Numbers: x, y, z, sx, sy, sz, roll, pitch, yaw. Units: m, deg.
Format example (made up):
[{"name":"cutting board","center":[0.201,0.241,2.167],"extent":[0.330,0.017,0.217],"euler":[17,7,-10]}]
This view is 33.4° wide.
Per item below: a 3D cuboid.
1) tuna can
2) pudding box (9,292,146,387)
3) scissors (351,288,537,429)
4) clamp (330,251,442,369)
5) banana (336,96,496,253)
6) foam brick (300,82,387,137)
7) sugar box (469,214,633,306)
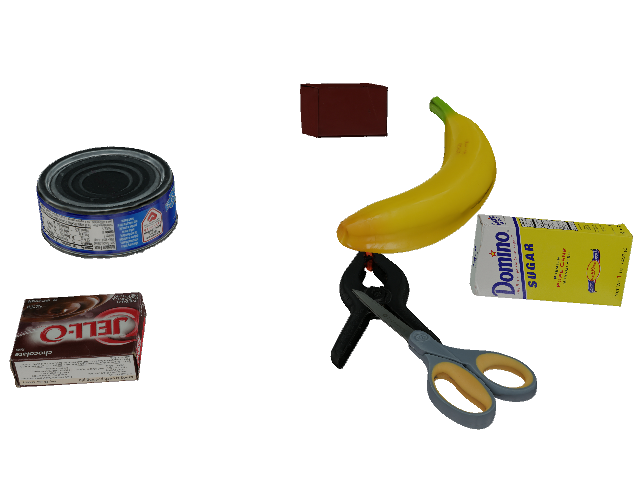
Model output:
[{"name":"tuna can","center":[-0.133,-0.026,0.667],"extent":[0.086,0.034,0.086],"euler":[1,32,-1]},{"name":"pudding box","center":[-0.220,0.090,0.979],"extent":[0.113,0.039,0.090],"euler":[-5,33,-2]},{"name":"scissors","center":[0.103,0.086,0.877],"extent":[0.096,0.016,0.202],"euler":[-7,31,-16]},{"name":"clamp","center":[0.074,0.075,1.193],"extent":[0.120,0.171,0.039],"euler":[5,-43,-2]},{"name":"banana","center":[0.075,-0.035,0.706],"extent":[0.070,0.037,0.197],"euler":[19,35,14]},{"name":"foam brick","center":[0.024,-0.132,1.084],"extent":[0.078,0.051,0.053],"euler":[-3,13,-19]},{"name":"sugar box","center":[0.269,0.024,1.256],"extent":[0.176,0.093,0.048],"euler":[3,21,-1]}]
